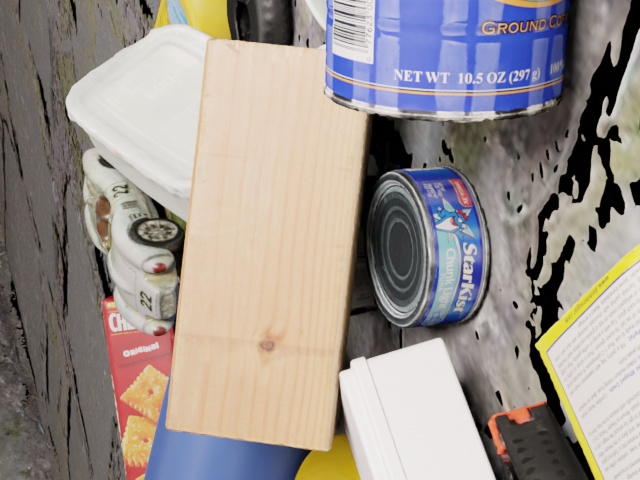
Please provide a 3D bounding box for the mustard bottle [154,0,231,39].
[{"bbox_3d":[-0.098,-0.183,0.863,0.192,0.058,0.096,122,139,-59],"label":"mustard bottle"}]

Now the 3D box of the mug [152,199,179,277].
[{"bbox_3d":[-0.100,-0.019,0.893,0.117,0.081,0.093,-130,38,-54],"label":"mug"}]

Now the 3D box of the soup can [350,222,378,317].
[{"bbox_3d":[-0.004,0.001,0.674,0.069,0.068,0.102,158,103,-68],"label":"soup can"}]

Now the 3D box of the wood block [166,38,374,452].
[{"bbox_3d":[-0.024,0.001,0.592,0.090,0.091,0.206,-27,-56,-86],"label":"wood block"}]

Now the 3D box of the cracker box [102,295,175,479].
[{"bbox_3d":[-0.153,0.153,1.050,0.164,0.072,0.214,-109,12,-89],"label":"cracker box"}]

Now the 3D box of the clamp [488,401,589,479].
[{"bbox_3d":[0.112,0.154,0.425,0.164,0.036,0.210,76,179,-58],"label":"clamp"}]

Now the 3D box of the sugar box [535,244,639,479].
[{"bbox_3d":[0.142,0.090,0.361,0.093,0.048,0.176,117,137,-56],"label":"sugar box"}]

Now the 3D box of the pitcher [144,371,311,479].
[{"bbox_3d":[-0.065,0.146,0.816,0.149,0.144,0.243,41,135,29],"label":"pitcher"}]

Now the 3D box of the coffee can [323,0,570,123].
[{"bbox_3d":[0.053,-0.128,0.433,0.103,0.102,0.140,-139,45,-60],"label":"coffee can"}]

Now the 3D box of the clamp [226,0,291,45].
[{"bbox_3d":[-0.039,-0.183,0.741,0.120,0.039,0.171,-124,27,-57],"label":"clamp"}]

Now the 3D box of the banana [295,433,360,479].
[{"bbox_3d":[0.024,0.155,0.675,0.069,0.037,0.198,-66,17,-4],"label":"banana"}]

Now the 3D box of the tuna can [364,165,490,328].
[{"bbox_3d":[0.054,0.004,0.568,0.086,0.033,0.086,176,90,-69],"label":"tuna can"}]

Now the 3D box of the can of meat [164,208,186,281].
[{"bbox_3d":[-0.067,-0.013,0.808,0.058,0.083,0.102,131,128,-63],"label":"can of meat"}]

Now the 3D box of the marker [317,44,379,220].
[{"bbox_3d":[0.020,-0.065,0.654,0.020,0.020,0.121,126,132,-61],"label":"marker"}]
